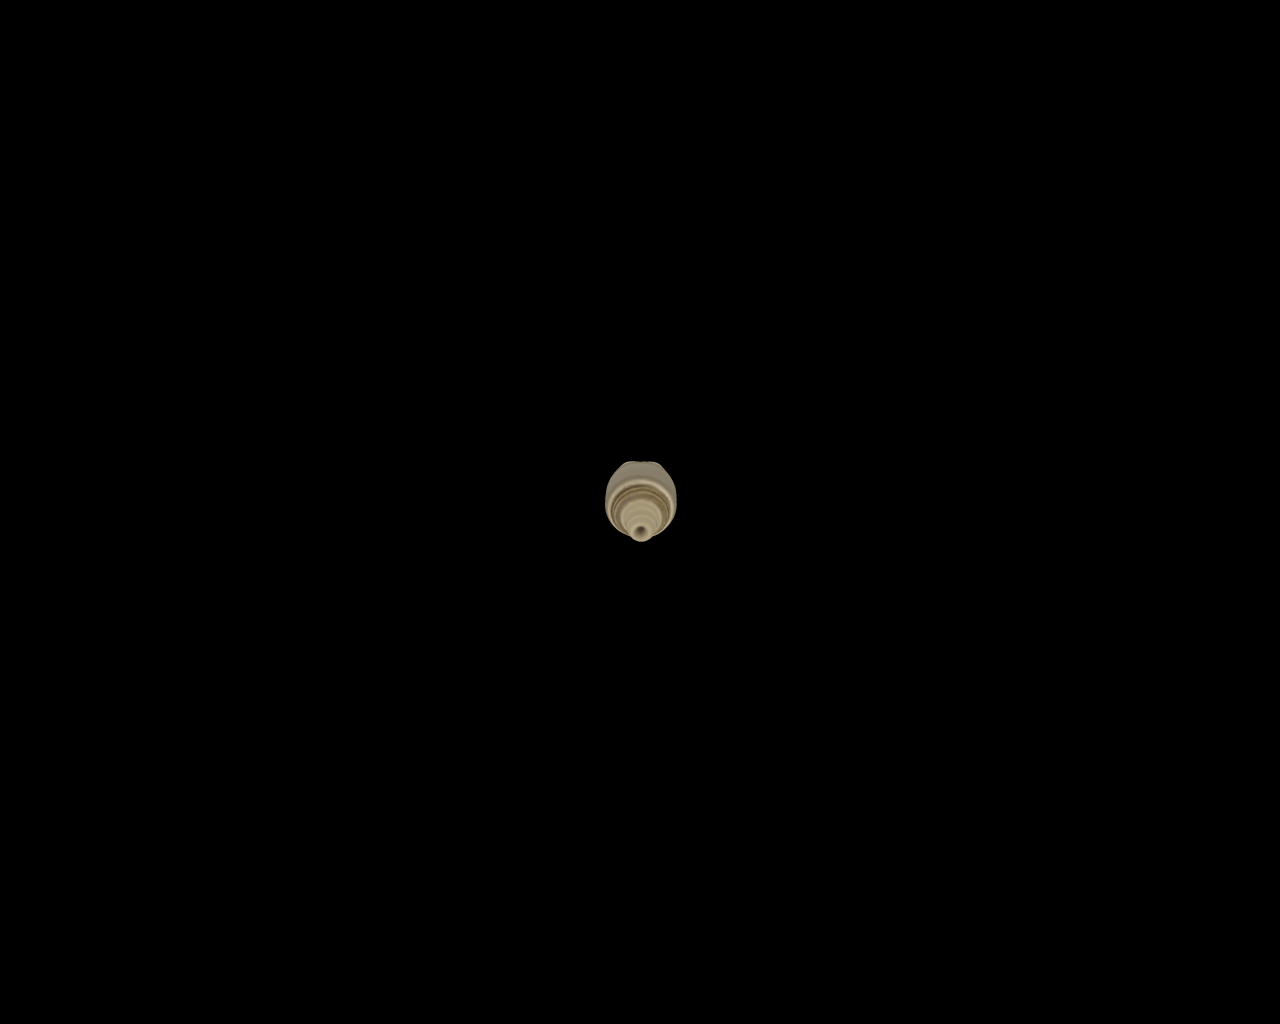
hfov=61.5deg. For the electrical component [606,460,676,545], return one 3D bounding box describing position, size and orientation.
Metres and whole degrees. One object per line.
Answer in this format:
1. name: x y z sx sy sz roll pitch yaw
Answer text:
1. electrical component: 0.001 -0.003 0.650 0.043 0.043 0.062 0 29 0
